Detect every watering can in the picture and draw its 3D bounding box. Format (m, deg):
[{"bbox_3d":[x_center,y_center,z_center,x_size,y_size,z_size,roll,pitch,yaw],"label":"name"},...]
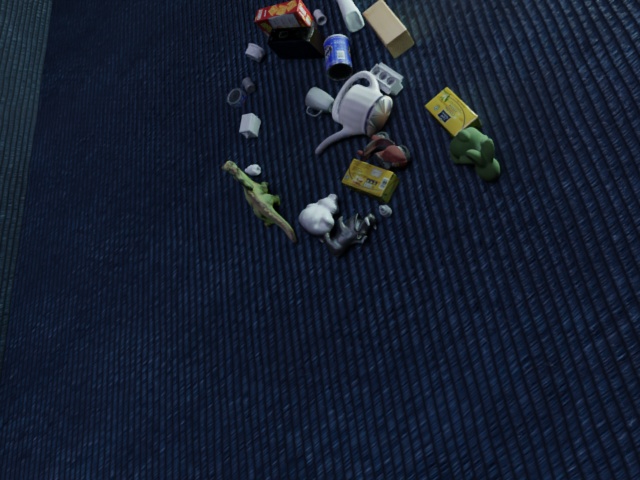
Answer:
[{"bbox_3d":[0.124,-0.432,1.850,0.227,0.103,0.345,33,102,35],"label":"watering can"}]

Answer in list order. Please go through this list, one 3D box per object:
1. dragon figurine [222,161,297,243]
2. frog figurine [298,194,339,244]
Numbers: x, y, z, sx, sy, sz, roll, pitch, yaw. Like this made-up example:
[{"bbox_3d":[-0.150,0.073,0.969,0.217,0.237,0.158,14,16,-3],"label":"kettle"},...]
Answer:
[{"bbox_3d":[-0.236,-0.159,1.865,0.122,0.239,0.417,-46,53,3],"label":"dragon figurine"},{"bbox_3d":[0.005,-0.089,1.767,0.158,0.122,0.140,-58,35,13],"label":"frog figurine"}]
